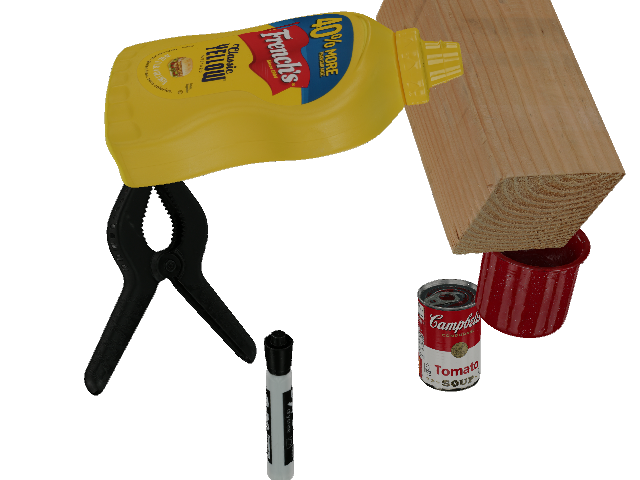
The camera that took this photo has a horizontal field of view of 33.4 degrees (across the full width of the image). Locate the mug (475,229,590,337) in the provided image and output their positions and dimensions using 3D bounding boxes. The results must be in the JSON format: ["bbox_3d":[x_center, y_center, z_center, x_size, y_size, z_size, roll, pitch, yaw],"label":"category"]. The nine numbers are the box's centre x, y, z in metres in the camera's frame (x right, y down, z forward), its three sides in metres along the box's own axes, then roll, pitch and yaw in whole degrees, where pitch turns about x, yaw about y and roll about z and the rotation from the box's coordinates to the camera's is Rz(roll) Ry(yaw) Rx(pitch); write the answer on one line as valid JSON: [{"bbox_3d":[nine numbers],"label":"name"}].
[{"bbox_3d":[0.181,0.024,0.939,0.093,0.081,0.117,5,35,1],"label":"mug"}]

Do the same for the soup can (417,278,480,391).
[{"bbox_3d":[0.138,0.101,1.139,0.068,0.102,0.068,-2,24,1],"label":"soup can"}]

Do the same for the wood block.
[{"bbox_3d":[0.115,-0.103,0.729,0.090,0.206,0.091,-3,-30,-19],"label":"wood block"}]

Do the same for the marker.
[{"bbox_3d":[-0.027,0.111,0.710,0.020,0.121,0.020,0,32,0],"label":"marker"}]

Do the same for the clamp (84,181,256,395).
[{"bbox_3d":[-0.131,0.027,0.949,0.164,0.210,0.036,0,-2,-34],"label":"clamp"}]

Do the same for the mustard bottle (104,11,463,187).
[{"bbox_3d":[-0.018,-0.083,0.585,0.192,0.058,0.096,-8,43,8],"label":"mustard bottle"}]
